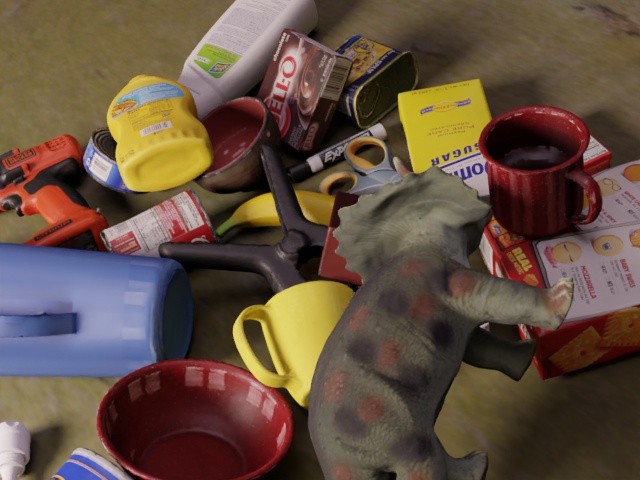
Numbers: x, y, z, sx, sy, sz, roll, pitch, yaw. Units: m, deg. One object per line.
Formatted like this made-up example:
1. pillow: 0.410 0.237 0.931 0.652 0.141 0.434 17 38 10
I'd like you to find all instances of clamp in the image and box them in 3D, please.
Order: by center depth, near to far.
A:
1. clamp: -0.037 0.015 1.010 0.210 0.036 0.164 41 67 20

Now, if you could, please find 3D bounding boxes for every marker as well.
1. marker: 0.016 -0.092 1.149 0.121 0.020 0.020 -27 46 -12

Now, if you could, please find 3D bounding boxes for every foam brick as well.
1. foam brick: 0.031 -0.001 0.956 0.053 0.051 0.078 13 28 -1

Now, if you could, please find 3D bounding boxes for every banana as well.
1. banana: -0.006 -0.016 1.073 0.198 0.037 0.069 8 68 22

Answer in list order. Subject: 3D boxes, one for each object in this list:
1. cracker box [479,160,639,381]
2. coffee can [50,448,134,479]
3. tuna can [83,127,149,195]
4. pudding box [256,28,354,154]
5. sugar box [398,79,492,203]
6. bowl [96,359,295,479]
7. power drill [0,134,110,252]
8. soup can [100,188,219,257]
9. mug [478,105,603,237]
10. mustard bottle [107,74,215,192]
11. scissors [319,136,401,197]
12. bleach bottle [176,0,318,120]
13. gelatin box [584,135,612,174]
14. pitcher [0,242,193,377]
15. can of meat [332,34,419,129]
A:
1. cracker box: 0.264 0.017 0.945 0.213 0.072 0.164 -17 44 -3
2. coffee can: -0.196 0.246 0.818 0.103 0.103 0.140 22 56 31
3. tuna can: -0.213 -0.086 1.161 0.086 0.034 0.086 22 27 -12
4. pudding box: -0.022 -0.163 1.169 0.090 0.039 0.113 35 108 37
5. sugar box: 0.138 -0.090 1.099 0.093 0.048 0.176 -11 44 4
6. bowl: -0.103 0.167 0.883 0.162 0.055 0.162 6 31 -4
7. power drill: -0.317 -0.028 1.144 0.184 0.057 0.188 -29 47 -14
8. soup can: -0.161 -0.001 1.071 0.102 0.068 0.069 -26 46 -11
9. mug: 0.195 -0.052 0.919 0.093 0.081 0.117 -36 47 -24
10. mustard bottle: -0.177 -0.126 1.138 0.096 0.058 0.192 -20 38 -5
11. scissors: 0.061 -0.046 1.060 0.096 0.016 0.202 -40 36 2
12. bleach bottle: -0.111 -0.214 1.270 0.103 0.068 0.250 22 58 32
13. gelatin box: 0.239 -0.087 1.081 0.073 0.030 0.089 -25 46 -12
14. pitcher: -0.249 0.068 0.980 0.243 0.145 0.149 2 47 12
15. can of meat: 0.046 -0.181 1.202 0.084 0.057 0.102 30 60 36
